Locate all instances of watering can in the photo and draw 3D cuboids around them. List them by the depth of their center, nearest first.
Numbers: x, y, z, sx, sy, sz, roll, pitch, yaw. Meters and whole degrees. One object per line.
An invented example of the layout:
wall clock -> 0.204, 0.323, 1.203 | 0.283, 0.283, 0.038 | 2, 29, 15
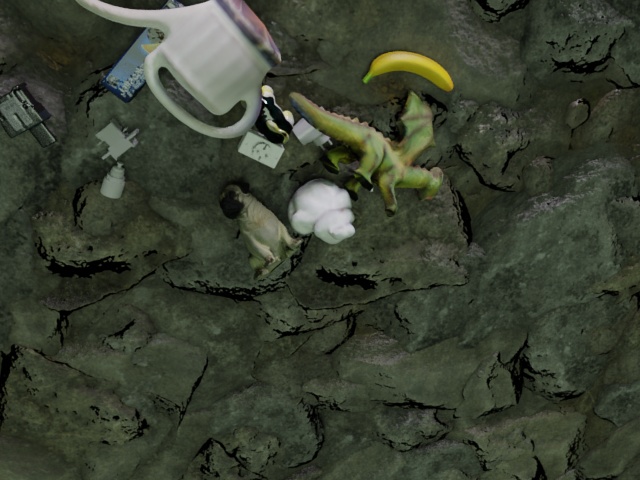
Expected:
watering can -> -0.215, -0.333, 0.873 | 0.223, 0.106, 0.343 | -41, 116, 6

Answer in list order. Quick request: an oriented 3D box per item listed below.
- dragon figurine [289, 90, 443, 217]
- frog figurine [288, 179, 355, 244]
dragon figurine -> 0.133, -0.209, 1.069 | 0.245, 0.123, 0.404 | -47, 121, -14
frog figurine -> 0.003, -0.054, 1.073 | 0.137, 0.162, 0.120 | -20, 116, -1
